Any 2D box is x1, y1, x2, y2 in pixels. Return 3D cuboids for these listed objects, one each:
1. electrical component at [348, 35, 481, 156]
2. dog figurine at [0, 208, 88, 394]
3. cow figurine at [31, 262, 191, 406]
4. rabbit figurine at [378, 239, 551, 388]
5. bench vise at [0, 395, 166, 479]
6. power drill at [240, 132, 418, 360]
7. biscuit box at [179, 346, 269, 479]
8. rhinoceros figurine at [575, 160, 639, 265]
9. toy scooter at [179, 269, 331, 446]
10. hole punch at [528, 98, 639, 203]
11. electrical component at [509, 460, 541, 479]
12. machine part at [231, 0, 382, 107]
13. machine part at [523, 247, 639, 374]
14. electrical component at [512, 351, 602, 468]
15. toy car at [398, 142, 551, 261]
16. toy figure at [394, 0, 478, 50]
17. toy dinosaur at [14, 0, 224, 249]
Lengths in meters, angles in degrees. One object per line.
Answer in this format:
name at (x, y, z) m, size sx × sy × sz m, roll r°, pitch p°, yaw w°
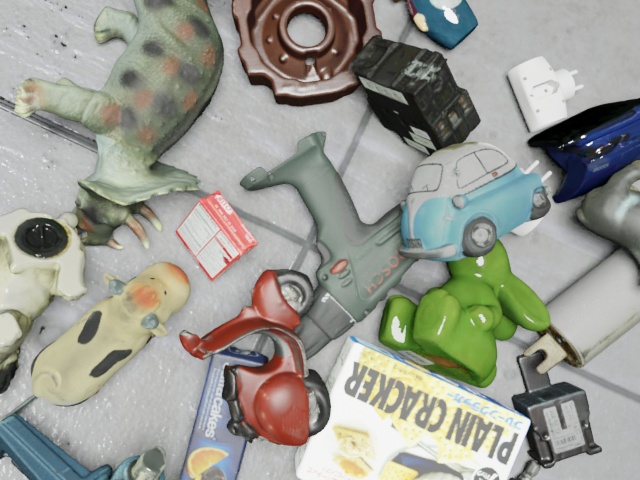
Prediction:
electrical component at (0.107, -0.150, 0.588) m, size 0.058 × 0.134 × 0.115 m, roll -48°, pitch 48°, yaw -1°
dog figurine at (-0.326, 0.069, 0.570) m, size 0.121 × 0.190 × 0.172 m, roll 44°, pitch 48°, yaw 2°
cow figurine at (-0.219, 0.095, 0.566) m, size 0.195 × 0.127 × 0.085 m, roll -41°, pitch 93°, yaw -1°
rabbit figurine at (0.171, 0.063, 0.592) m, size 0.159 × 0.121 × 0.170 m, roll 28°, pitch 69°, yaw -7°
bench vise at (-0.253, 0.253, 0.542) m, size 0.241 × 0.129 × 0.223 m, roll 37°, pitch 124°, yaw 9°
power drill at (-0.001, -0.002, 0.604) m, size 0.232 × 0.086 × 0.207 m, roll -36°, pitch 86°, yaw -5°
biscuit box at (-0.112, 0.221, 0.598) m, size 0.063 × 0.059 × 0.202 m, roll 14°, pitch 87°, yaw -2°
rhinoceros figurine at (0.364, 0.002, 0.555) m, size 0.112 × 0.073 × 0.190 m, roll -43°, pitch 63°, yaw -9°
toy scooter at (-0.065, 0.124, 0.530) m, size 0.135 × 0.075 × 0.183 m, roll -9°, pitch 95°, yaw -26°
hole punch at (0.320, -0.100, 0.609) m, size 0.142 × 0.116 × 0.092 m, roll -23°, pitch 97°, yaw -3°
electrical component at (0.246, 0.319, 0.618) m, size 0.078 × 0.045 × 0.102 m, roll 41°, pitch 86°, yaw -2°
machine part at (-0.016, -0.241, 0.625) m, size 0.179 × 0.056 × 0.179 m, roll 0°, pitch 88°, yaw -4°
machine part at (0.334, 0.066, 0.617) m, size 0.243 × 0.079 × 0.079 m, roll -37°, pitch 90°, yaw -3°
electrical component at (0.269, 0.192, 0.624) m, size 0.075 × 0.048 × 0.119 m, roll -12°, pitch 90°, yaw -4°
toy car at (0.148, -0.046, 0.541) m, size 0.162 × 0.109 × 0.102 m, roll -27°, pitch 102°, yaw -19°
toy figure at (0.120, -0.295, 0.634) m, size 0.154 × 0.058 × 0.064 m, roll 48°, pitch 48°, yaw 2°
toy dinosaur at (-0.179, -0.179, 0.590) m, size 0.192 × 0.131 × 0.404 m, roll 28°, pitch 82°, yaw -14°
